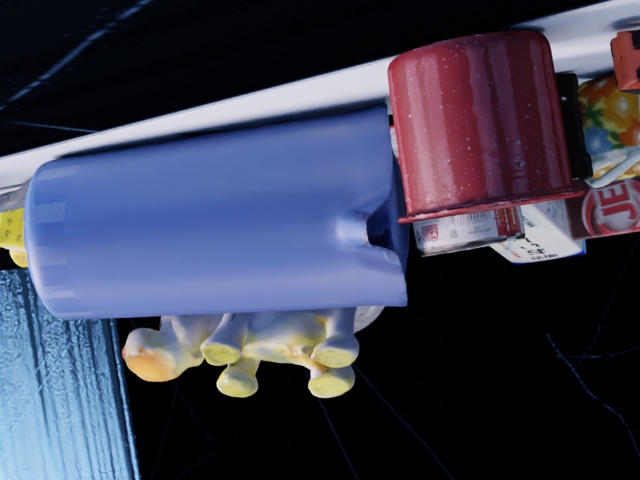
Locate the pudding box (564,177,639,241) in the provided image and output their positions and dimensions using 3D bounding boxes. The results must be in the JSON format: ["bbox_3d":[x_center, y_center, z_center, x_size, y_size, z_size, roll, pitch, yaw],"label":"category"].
[{"bbox_3d":[0.225,-0.061,0.798,0.090,0.113,0.039,-9,-177,20],"label":"pudding box"}]

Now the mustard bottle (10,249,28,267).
[{"bbox_3d":[-0.212,-0.015,1.081,0.191,0.058,0.096,-9,180,-3],"label":"mustard bottle"}]

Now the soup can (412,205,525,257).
[{"bbox_3d":[0.085,-0.045,0.656,0.068,0.102,0.068,-10,179,0],"label":"soup can"}]

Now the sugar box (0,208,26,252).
[{"bbox_3d":[-0.200,-0.001,0.986,0.176,0.048,0.093,7,179,-4],"label":"sugar box"}]

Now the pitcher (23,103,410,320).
[{"bbox_3d":[-0.062,-0.013,0.716,0.243,0.145,0.149,-6,148,4],"label":"pitcher"}]

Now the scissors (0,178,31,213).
[{"bbox_3d":[-0.245,-0.032,0.825,0.201,0.016,0.096,-11,177,0],"label":"scissors"}]

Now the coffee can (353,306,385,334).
[{"bbox_3d":[-0.006,0.001,0.872,0.102,0.103,0.140,-9,-149,-7],"label":"coffee can"}]

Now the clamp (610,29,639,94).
[{"bbox_3d":[0.241,-0.104,0.577,0.209,0.036,0.165,-9,179,-40],"label":"clamp"}]

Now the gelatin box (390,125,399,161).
[{"bbox_3d":[0.059,-0.075,0.874,0.089,0.030,0.073,-10,179,30],"label":"gelatin box"}]

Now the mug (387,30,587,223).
[{"bbox_3d":[0.082,-0.056,0.540,0.093,0.081,0.117,-9,179,20],"label":"mug"}]
